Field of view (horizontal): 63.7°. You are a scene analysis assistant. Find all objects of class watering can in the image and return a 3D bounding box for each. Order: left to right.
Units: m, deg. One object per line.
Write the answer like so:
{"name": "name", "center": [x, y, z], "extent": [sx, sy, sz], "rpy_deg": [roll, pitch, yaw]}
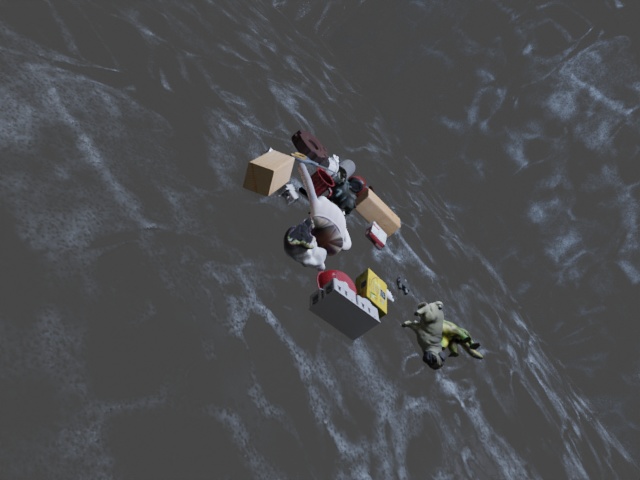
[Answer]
{"name": "watering can", "center": [0.005, -0.089, 1.772], "extent": [0.343, 0.103, 0.229], "rpy_deg": [55, 22, -19]}

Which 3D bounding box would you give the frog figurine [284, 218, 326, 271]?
{"name": "frog figurine", "center": [-0.046, 0.032, 1.579], "extent": [0.155, 0.123, 0.140], "rpy_deg": [78, -13, -48]}

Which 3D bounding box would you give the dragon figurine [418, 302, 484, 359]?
{"name": "dragon figurine", "center": [0.505, 0.343, 2.043], "extent": [0.405, 0.121, 0.248], "rpy_deg": [36, 18, -47]}
